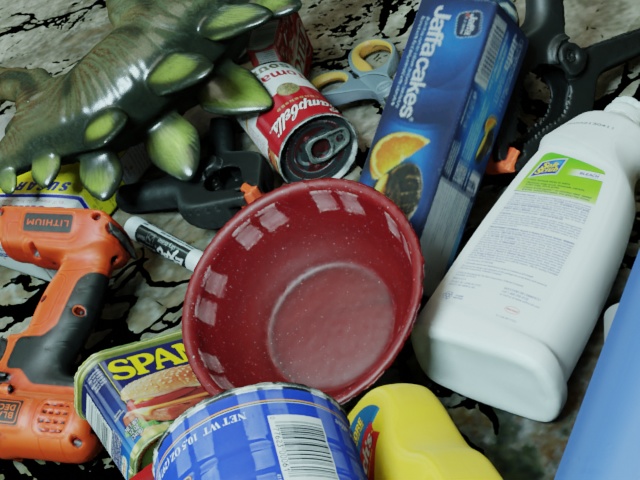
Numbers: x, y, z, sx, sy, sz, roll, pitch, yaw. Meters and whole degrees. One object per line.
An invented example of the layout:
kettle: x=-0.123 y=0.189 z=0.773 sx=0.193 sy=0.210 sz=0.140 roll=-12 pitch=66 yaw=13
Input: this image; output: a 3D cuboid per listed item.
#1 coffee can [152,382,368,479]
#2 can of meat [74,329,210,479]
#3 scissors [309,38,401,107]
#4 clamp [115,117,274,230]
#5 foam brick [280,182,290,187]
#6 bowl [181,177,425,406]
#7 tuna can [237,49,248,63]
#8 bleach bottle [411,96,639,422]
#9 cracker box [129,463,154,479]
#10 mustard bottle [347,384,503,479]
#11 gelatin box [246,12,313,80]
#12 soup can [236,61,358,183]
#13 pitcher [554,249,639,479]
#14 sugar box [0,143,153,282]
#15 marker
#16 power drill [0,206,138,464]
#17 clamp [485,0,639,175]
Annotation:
coffee can: x=-0.017 y=0.151 z=0.487 sx=0.103 sy=0.102 sz=0.140 roll=-22 pitch=44 yaw=2
can of meat: x=-0.093 y=0.108 z=0.680 sx=0.101 sy=0.057 sz=0.084 roll=-13 pitch=38 yaw=-31
scissors: x=0.036 y=-0.113 z=0.863 sx=0.096 sy=0.016 sz=0.202 roll=-25 pitch=30 yaw=11
clamp: x=-0.082 y=-0.053 z=0.854 sx=0.172 sy=0.039 sz=0.120 roll=17 pitch=59 yaw=48
foam brick: x=-0.005 y=0.001 z=0.769 sx=0.078 sy=0.053 sz=0.051 roll=21 pitch=59 yaw=37
bowl: x=-0.004 y=0.043 z=0.665 sx=0.162 sy=0.055 sz=0.162 roll=-12 pitch=59 yaw=20
tuna can: x=-0.098 y=-0.201 z=0.985 sx=0.086 sy=0.086 sz=0.034 roll=-16 pitch=45 yaw=8
bleach bottle: x=0.161 y=-0.005 z=0.696 sx=0.103 sy=0.068 sz=0.250 roll=16 pitch=54 yaw=34
cracker box: x=-0.057 y=0.216 z=0.566 sx=0.164 sy=0.072 sz=0.214 roll=-35 pitch=45 yaw=-11
mustard bottle: x=0.049 y=0.131 z=0.577 sx=0.058 sy=0.096 sz=0.192 roll=-1 pitch=15 yaw=-11
gelatin box: x=-0.033 y=-0.166 z=0.930 sx=0.030 sy=0.073 sz=0.089 roll=-9 pitch=45 yaw=17
soup can: x=-0.022 y=-0.093 z=0.858 sx=0.068 sy=0.068 sz=0.102 roll=-30 pitch=43 yaw=-7
pitcher: x=0.205 y=0.087 z=0.529 sx=0.149 sy=0.145 sz=0.242 roll=17 pitch=69 yaw=33
sugar box: x=-0.214 y=-0.050 z=0.916 sx=0.093 sy=0.048 sz=0.176 roll=13 pitch=53 yaw=33
marker: x=-0.110 y=0.009 z=0.832 sx=0.121 sy=0.020 sz=0.020 roll=25 pitch=61 yaw=39
power drill: x=-0.222 y=0.067 z=0.773 sx=0.185 sy=0.057 sz=0.187 roll=3 pitch=63 yaw=17
clamp: x=0.184 y=-0.132 z=0.791 sx=0.036 sy=0.164 sz=0.210 roll=-5 pitch=59 yaw=66
